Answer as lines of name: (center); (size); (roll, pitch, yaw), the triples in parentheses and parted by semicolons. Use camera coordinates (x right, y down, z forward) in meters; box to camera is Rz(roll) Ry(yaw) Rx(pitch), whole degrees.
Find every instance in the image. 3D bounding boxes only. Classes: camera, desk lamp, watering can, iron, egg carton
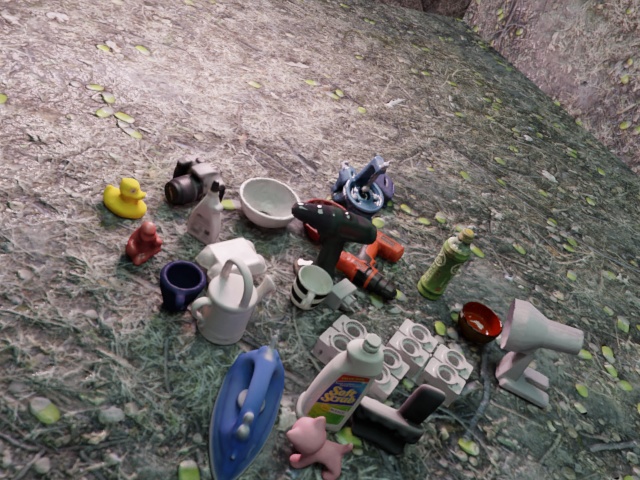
camera: (-0.325, -0.150, 1.437); (0.143, 0.100, 0.137); (43, 42, 21)
desk lamp: (0.496, 0.257, 1.339); (0.203, 0.213, 0.118); (27, 38, 2)
watering can: (-0.172, 0.111, 1.150); (0.100, 0.194, 0.173); (37, 40, 14)
iron: (-0.123, 0.294, 1.012); (0.119, 0.141, 0.258); (21, 39, -6)
egg carton: (-0.201, 0.054, 1.300); (0.151, 0.069, 0.107); (-15, 54, -40)

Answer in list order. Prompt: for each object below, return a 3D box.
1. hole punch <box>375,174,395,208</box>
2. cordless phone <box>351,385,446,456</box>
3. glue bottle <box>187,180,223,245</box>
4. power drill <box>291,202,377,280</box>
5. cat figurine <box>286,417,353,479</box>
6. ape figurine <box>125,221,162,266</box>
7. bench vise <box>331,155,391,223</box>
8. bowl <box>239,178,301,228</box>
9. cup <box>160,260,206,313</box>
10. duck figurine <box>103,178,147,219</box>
hole punch: (0.184, -0.168, 1.748); (0.101, 0.091, 0.108); (20, 39, -7)
cordless phone: (0.149, 0.316, 1.102); (0.147, 0.185, 0.094); (23, 38, -3)
glue bottle: (-0.257, -0.069, 1.325); (0.078, 0.173, 0.037); (33, 39, 10)
power drill: (0.013, 0.005, 1.362); (0.230, 0.208, 0.075); (5, 43, -24)
cat figurine: (-0.004, 0.361, 1.020); (0.128, 0.117, 0.067); (21, 39, -6)
ape figurine: (-0.380, -0.001, 1.245); (0.078, 0.092, 0.076); (3, 44, -26)
bench vise: (0.107, -0.164, 1.598); (0.122, 0.219, 0.207); (-19, 56, -42)
bowl: (-0.137, -0.084, 1.488); (0.168, 0.074, 0.167); (16, 39, -13)
cup: (-0.286, 0.113, 1.164); (0.092, 0.095, 0.117); (12, 40, -17)
duck figurine: (-0.450, -0.108, 1.332); (0.104, 0.086, 0.077); (26, 38, 0)
